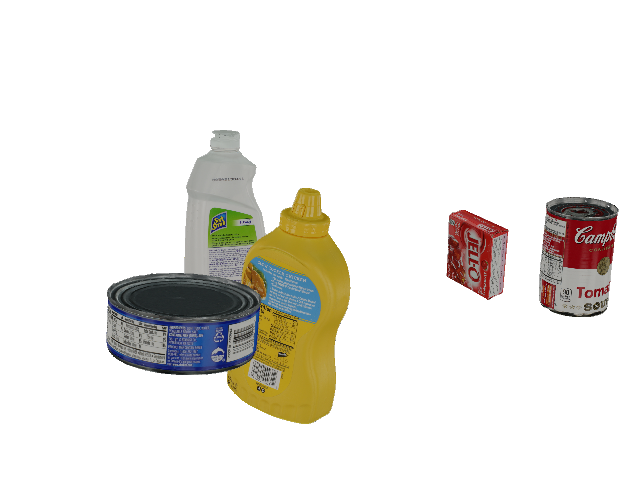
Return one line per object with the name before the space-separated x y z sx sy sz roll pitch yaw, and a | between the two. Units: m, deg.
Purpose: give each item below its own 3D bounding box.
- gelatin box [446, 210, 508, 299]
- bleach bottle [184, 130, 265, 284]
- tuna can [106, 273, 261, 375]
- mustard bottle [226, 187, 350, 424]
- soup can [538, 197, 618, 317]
gelatin box | 0.187 0.016 1.285 0.030 0.089 0.073 -20 33 -32
bleach bottle | -0.097 0.006 1.163 0.102 0.251 0.068 -5 15 -29
tuna can | -0.077 0.046 0.599 0.086 0.034 0.086 5 13 -1
mustard bottle | -0.023 0.050 0.887 0.096 0.192 0.058 21 23 32
soup can | 0.250 0.016 1.039 0.068 0.102 0.068 1 18 0
